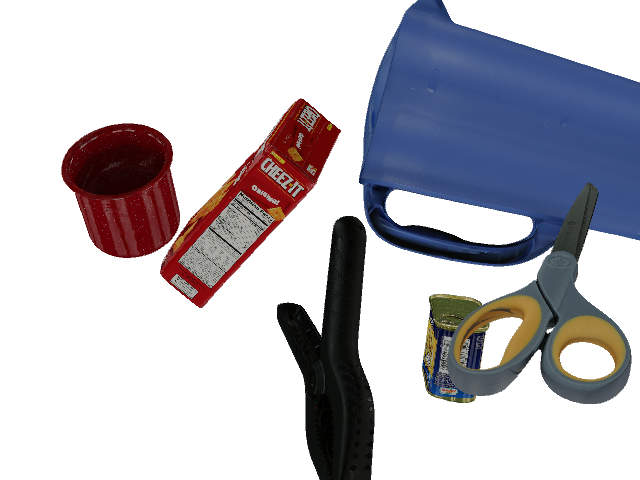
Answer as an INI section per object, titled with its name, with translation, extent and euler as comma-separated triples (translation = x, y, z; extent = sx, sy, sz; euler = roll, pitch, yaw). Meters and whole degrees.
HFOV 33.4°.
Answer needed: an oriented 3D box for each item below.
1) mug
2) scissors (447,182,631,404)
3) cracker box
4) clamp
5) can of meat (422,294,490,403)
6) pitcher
[mug]
translation = -0.170, -0.047, 0.918
extent = 0.093, 0.081, 0.117
euler = -20, 48, -13
[scissors]
translation = 0.141, 0.025, 0.567
extent = 0.096, 0.016, 0.201
euler = 19, 41, 34
[cracker box]
translation = -0.080, -0.046, 1.215
extent = 0.072, 0.214, 0.164
euler = 39, 27, -9
[clamp]
translation = 0.012, 0.097, 0.804
extent = 0.036, 0.210, 0.165
euler = 2, -36, -19
[can of meat]
translation = 0.139, 0.112, 1.117
extent = 0.057, 0.084, 0.102
euler = 6, 15, 0
[pitcher]
translation = 0.152, -0.067, 0.784
extent = 0.243, 0.149, 0.145
euler = 15, 45, 1
